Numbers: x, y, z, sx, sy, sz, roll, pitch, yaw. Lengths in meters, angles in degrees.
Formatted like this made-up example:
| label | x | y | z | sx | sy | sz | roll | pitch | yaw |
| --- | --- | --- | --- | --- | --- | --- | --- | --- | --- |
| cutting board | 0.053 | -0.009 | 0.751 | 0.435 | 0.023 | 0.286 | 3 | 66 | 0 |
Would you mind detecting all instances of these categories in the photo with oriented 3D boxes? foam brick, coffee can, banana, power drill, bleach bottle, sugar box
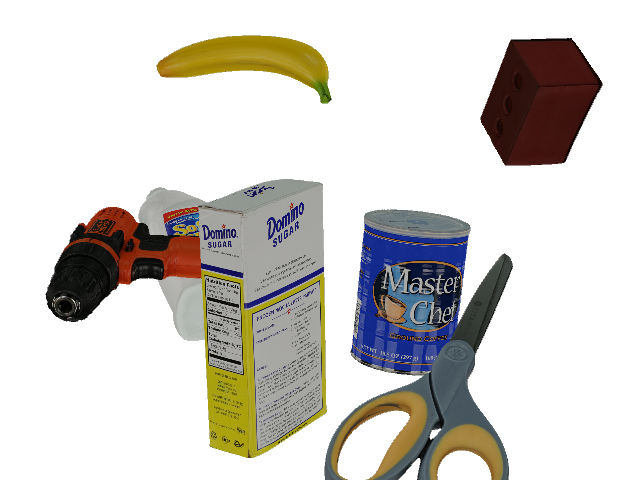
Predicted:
| label | x | y | z | sx | sy | sz | roll | pitch | yaw |
| --- | --- | --- | --- | --- | --- | --- | --- | --- | --- |
| foam brick | 0.155 | -0.098 | 0.761 | 0.051 | 0.053 | 0.078 | -6 | -40 | -18 |
| coffee can | 0.087 | 0.048 | 1.038 | 0.103 | 0.140 | 0.103 | 5 | 12 | -1 |
| banana | -0.072 | -0.186 | 1.107 | 0.198 | 0.037 | 0.069 | 10 | 44 | 20 |
| power drill | -0.126 | 0.026 | 0.905 | 0.187 | 0.057 | 0.184 | 8 | 23 | -1 |
| bleach bottle | -0.142 | 0.009 | 1.126 | 0.102 | 0.068 | 0.251 | -9 | 31 | -24 |
| sugar box | -0.038 | 0.052 | 0.738 | 0.048 | 0.176 | 0.093 | 8 | 18 | 34 |

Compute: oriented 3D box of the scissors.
| label | x | y | z | sx | sy | sz | roll | pitch | yaw |
| --- | --- | --- | --- | --- | --- | --- | --- | --- | --- |
| scissors | 0.083 | 0.076 | 0.556 | 0.096 | 0.016 | 0.201 | 27 | 47 | 30 |
